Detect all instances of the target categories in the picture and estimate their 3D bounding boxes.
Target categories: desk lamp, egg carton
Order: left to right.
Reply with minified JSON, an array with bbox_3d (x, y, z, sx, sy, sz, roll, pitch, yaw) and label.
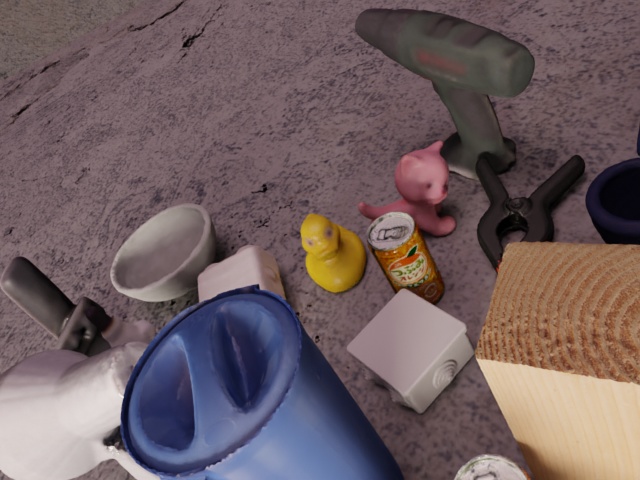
[{"bbox_3d":[-0.170,0.175,0.539,0.202,0.214,0.118,-15,43,21],"label":"desk lamp"},{"bbox_3d":[-0.094,0.075,0.705,0.107,0.070,0.150,-29,39,6],"label":"egg carton"}]

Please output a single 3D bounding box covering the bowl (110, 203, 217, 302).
[{"bbox_3d":[-0.211,0.030,0.826,0.167,0.075,0.167,-18,41,17],"label":"bowl"}]

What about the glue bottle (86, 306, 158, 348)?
[{"bbox_3d":[-0.197,0.127,0.639,0.037,0.174,0.078,17,60,43],"label":"glue bottle"}]

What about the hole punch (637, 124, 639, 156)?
[{"bbox_3d":[0.365,-0.094,0.553,0.100,0.091,0.109,4,52,37],"label":"hole punch"}]

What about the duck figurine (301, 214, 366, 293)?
[{"bbox_3d":[0.006,0.002,0.699,0.077,0.086,0.104,-27,39,7],"label":"duck figurine"}]

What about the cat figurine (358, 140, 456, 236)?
[{"bbox_3d":[0.103,-0.053,0.666,0.128,0.118,0.067,-30,39,4],"label":"cat figurine"}]

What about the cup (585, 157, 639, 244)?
[{"bbox_3d":[0.304,-0.019,0.513,0.117,0.095,0.091,-28,39,7],"label":"cup"}]

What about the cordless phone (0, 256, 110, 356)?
[{"bbox_3d":[-0.360,0.122,0.744,0.094,0.186,0.147,-15,43,21],"label":"cordless phone"}]

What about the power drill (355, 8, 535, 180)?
[{"bbox_3d":[0.154,-0.178,0.687,0.076,0.209,0.228,-47,41,-16],"label":"power drill"}]
